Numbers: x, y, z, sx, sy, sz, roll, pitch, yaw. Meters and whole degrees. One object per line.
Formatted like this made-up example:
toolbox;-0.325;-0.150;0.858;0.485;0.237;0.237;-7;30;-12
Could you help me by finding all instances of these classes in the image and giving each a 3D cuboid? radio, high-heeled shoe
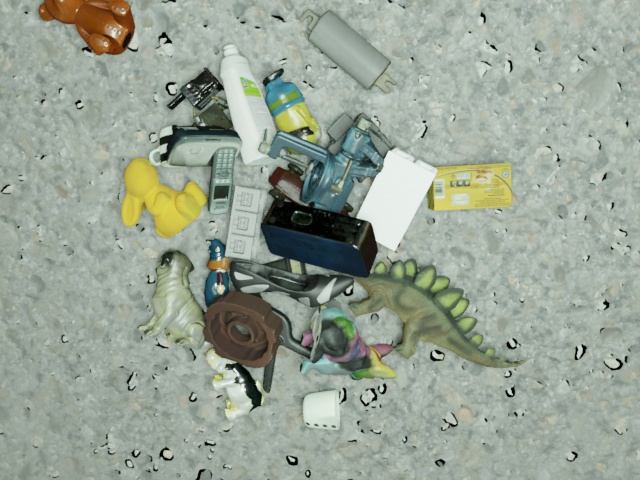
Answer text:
radio;-0.002;-0.003;1.107;0.230;0.131;0.073;13;61;18
high-heeled shoe;-0.063;0.072;1.129;0.249;0.086;0.145;-18;118;15

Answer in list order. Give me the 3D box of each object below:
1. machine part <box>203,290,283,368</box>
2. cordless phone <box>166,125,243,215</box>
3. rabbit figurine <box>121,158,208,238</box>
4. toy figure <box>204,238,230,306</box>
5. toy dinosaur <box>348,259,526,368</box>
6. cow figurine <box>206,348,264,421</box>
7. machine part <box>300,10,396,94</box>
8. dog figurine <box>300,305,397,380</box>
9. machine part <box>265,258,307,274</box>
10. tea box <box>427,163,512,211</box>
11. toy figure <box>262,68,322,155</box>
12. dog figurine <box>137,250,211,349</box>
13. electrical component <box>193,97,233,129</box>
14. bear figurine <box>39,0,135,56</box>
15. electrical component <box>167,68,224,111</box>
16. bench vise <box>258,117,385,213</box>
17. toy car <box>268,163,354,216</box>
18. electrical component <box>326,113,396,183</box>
machine part;-0.164;0.189;1.146;0.180;0.056;0.179;9;123;14
cordless phone;-0.240;-0.138;1.096;0.146;0.089;0.184;-7;115;-36
rabbit figurine;-0.348;-0.095;1.142;0.162;0.122;0.173;-29;117;24
toy figure;-0.227;0.072;1.187;0.064;0.058;0.154;10;98;29
toy dinosaur;0.228;0.165;1.177;0.471;0.105;0.198;39;94;-3
cow figurine;-0.191;0.311;1.209;0.098;0.068;0.167;-21;99;-4
machine part;0.063;-0.398;1.130;0.243;0.079;0.079;39;95;-3
dog figurine;0.074;0.233;1.155;0.219;0.108;0.191;12;132;-18
machine part;-0.097;0.070;1.200;0.139;0.039;0.084;-14;105;-1
tea box;0.323;-0.116;1.166;0.170;0.068;0.098;-1;97;-1
toy figure;-0.064;-0.268;1.143;0.089;0.082;0.180;-30;100;14
dog figurine;-0.294;0.132;1.184;0.172;0.121;0.190;28;76;-36
electrical component;-0.229;-0.257;1.144;0.102;0.045;0.078;-40;103;-25
bear figurine;-0.484;-0.466;1.097;0.196;0.132;0.120;32;92;-10
electrical component;-0.265;-0.306;1.140;0.119;0.075;0.047;-42;94;0
bench vise;0.000;-0.162;1.071;0.240;0.129;0.223;20;121;-17
toy car;-0.021;-0.086;1.175;0.202;0.053;0.089;34;90;-8
electrical component;0.079;-0.206;1.161;0.134;0.058;0.115;43;92;-5
